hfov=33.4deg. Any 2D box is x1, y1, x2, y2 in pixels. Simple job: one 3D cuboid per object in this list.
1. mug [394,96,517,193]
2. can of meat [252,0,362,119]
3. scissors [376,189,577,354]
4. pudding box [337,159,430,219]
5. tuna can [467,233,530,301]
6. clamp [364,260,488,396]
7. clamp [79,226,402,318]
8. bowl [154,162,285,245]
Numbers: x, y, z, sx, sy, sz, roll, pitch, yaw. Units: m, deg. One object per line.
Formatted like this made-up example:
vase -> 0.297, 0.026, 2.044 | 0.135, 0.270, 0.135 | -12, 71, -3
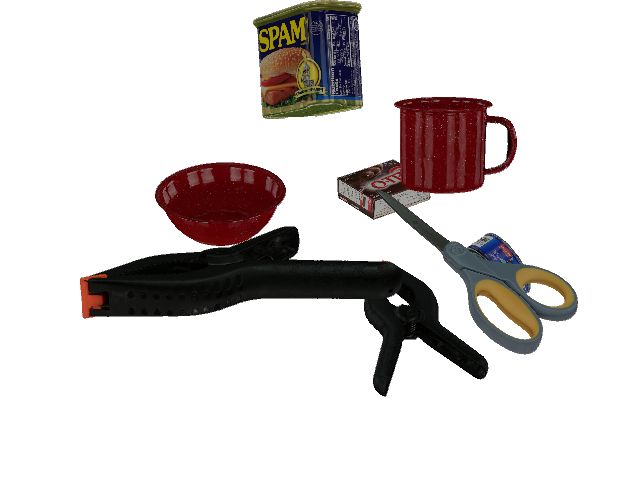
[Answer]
mug -> 0.129, -0.092, 1.023 | 0.117, 0.081, 0.093 | 2, 15, 11
can of meat -> -0.010, -0.148, 0.889 | 0.057, 0.084, 0.102 | -5, 2, -36
scissors -> 0.130, 0.013, 0.862 | 0.096, 0.016, 0.202 | -12, 45, -20
pudding box -> 0.095, -0.077, 1.592 | 0.113, 0.039, 0.090 | -22, 35, -29
tuna can -> 0.210, 0.036, 1.274 | 0.033, 0.086, 0.086 | -32, 8, -13
clamp -> 0.103, 0.090, 1.116 | 0.120, 0.171, 0.039 | 2, -44, -13
clamp -> -0.060, 0.026, 0.742 | 0.209, 0.036, 0.165 | -10, 14, -34
bowl -> -0.124, -0.039, 1.329 | 0.162, 0.055, 0.162 | 0, 30, 0
